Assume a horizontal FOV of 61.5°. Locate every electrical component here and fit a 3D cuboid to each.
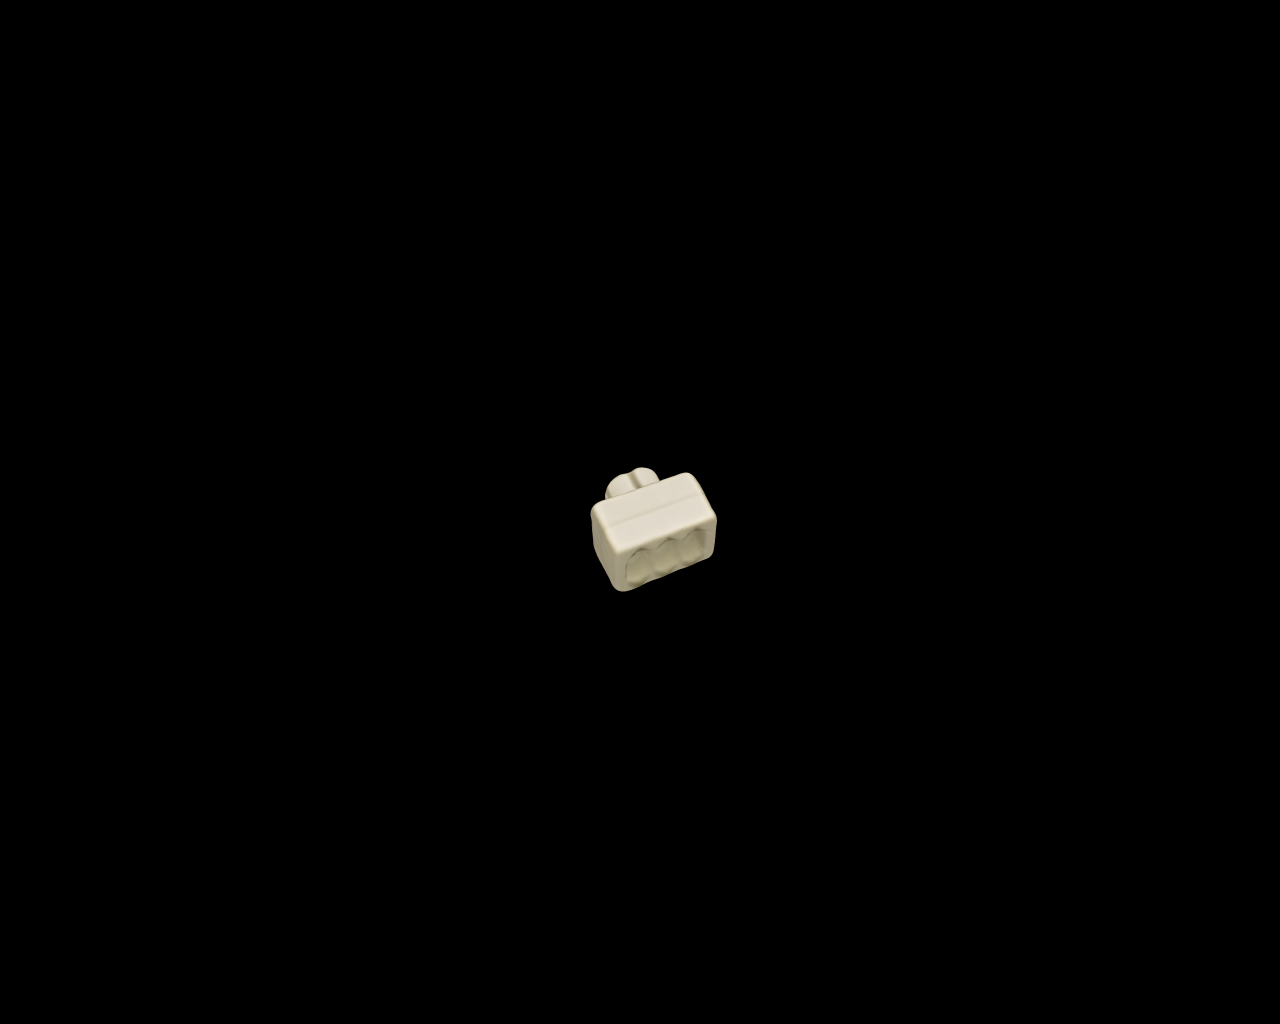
[{"bbox_3d":[0.001,-0.003,0.650,0.066,0.077,0.047,-20,-31,-13],"label":"electrical component"}]
